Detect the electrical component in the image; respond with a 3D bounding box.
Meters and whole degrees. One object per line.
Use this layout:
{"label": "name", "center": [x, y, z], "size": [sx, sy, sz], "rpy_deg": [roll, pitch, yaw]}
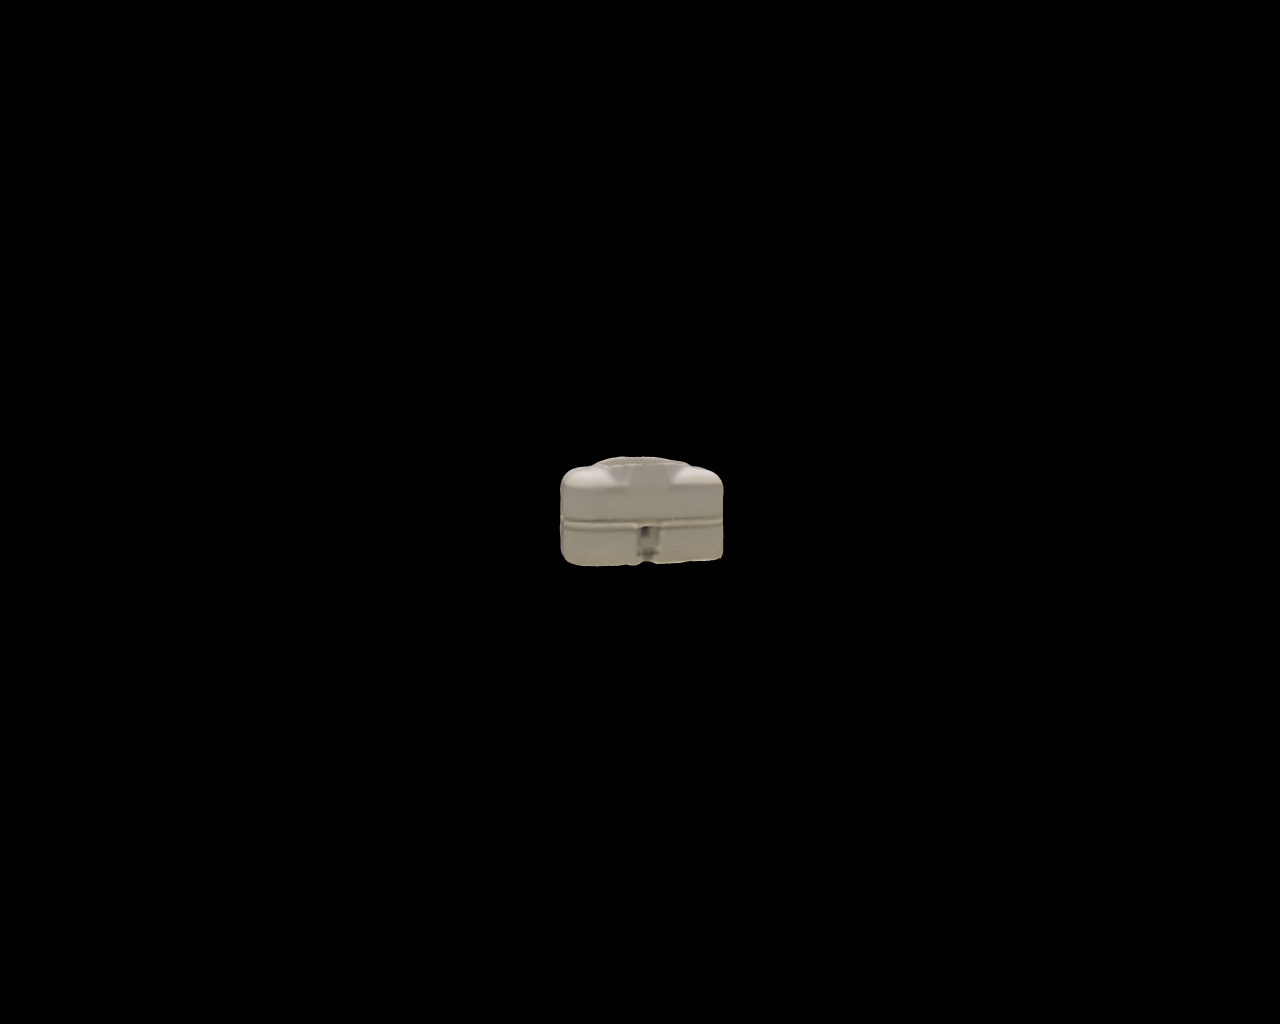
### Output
{"label": "electrical component", "center": [0.001, -0.003, 0.650], "size": [0.095, 0.059, 0.054], "rpy_deg": [-1, 8, -9]}
